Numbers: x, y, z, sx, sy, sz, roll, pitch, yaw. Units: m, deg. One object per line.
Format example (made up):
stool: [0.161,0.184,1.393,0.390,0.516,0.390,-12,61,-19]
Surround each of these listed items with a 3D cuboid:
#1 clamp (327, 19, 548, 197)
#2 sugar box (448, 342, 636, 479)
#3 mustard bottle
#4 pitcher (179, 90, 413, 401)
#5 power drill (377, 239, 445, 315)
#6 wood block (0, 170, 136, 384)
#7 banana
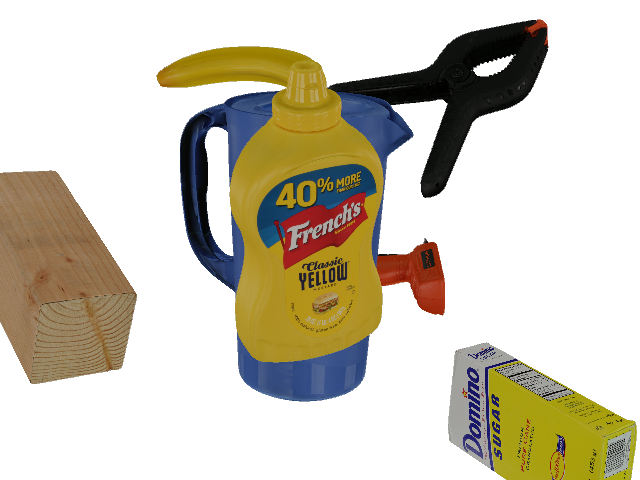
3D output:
clamp: [0.126,-0.129,0.954,0.210,0.165,0.036,-28,-38,-9]
sugar box: [0.179,0.161,0.892,0.048,0.093,0.176,-11,22,-34]
mustard bottle: [-0.008,-0.019,0.662,0.096,0.192,0.058,-12,33,-19]
pitcher: [-0.023,0.000,0.871,0.144,0.243,0.149,-8,19,-31]
power drill: [0.048,0.053,1.238,0.187,0.057,0.184,-1,28,2]
wood block: [-0.258,0.027,0.998,0.090,0.091,0.206,-6,38,-34]
banana: [-0.074,-0.177,1.121,0.198,0.037,0.069,10,44,19]
